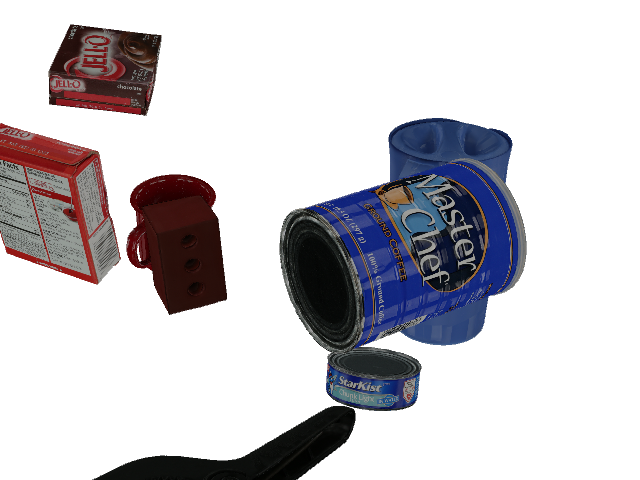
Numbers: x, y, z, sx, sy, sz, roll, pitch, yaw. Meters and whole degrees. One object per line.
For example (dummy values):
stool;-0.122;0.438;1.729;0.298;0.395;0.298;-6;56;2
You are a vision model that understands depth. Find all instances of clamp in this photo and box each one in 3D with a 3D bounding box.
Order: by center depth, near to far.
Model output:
clamp;-0.046;0.139;0.572;0.209;0.036;0.165;0;19;-13

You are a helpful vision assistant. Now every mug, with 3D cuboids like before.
mug;-0.169;-0.009;1.177;0.093;0.081;0.117;22;40;26

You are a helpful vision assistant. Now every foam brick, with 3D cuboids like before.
foam brick;-0.111;0.010;0.877;0.053;0.078;0.051;-14;29;-17

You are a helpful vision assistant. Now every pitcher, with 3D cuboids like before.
pitcher;0.133;-0.004;1.196;0.149;0.243;0.145;-6;27;-12

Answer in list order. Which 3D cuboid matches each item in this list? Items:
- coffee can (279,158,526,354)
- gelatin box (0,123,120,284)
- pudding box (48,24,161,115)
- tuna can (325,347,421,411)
coffee can;0.057;0.009;0.745;0.140;0.103;0.103;-18;8;-27
gelatin box;-0.166;-0.023;0.654;0.073;0.089;0.030;16;44;21
pudding box;-0.199;-0.160;0.996;0.090;0.039;0.113;7;31;-6
tuna can;0.048;0.126;0.972;0.086;0.034;0.086;5;11;-1
